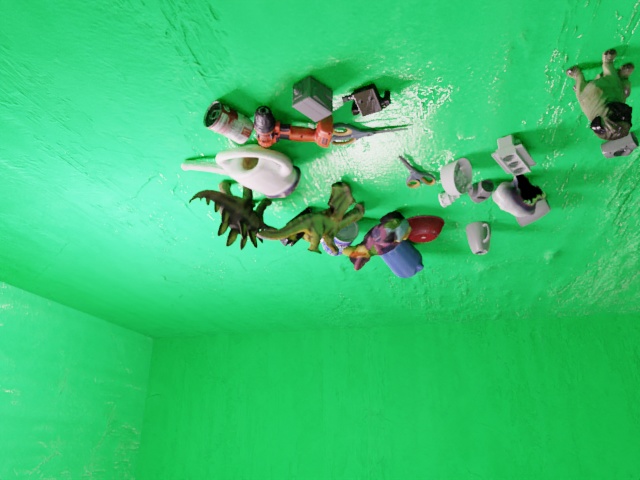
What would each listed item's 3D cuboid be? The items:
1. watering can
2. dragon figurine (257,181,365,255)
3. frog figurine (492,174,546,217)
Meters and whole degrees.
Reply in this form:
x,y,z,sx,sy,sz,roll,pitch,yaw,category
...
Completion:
x,y,z,sx,sy,sz,roll,pitch,yaw,category
-0.201,-0.192,1.412,0.347,0.105,0.222,0,162,38,watering can
0.005,-0.080,1.593,0.409,0.124,0.240,9,114,-52,dragon figurine
0.584,-0.116,1.562,0.137,0.125,0.157,19,155,-9,frog figurine
